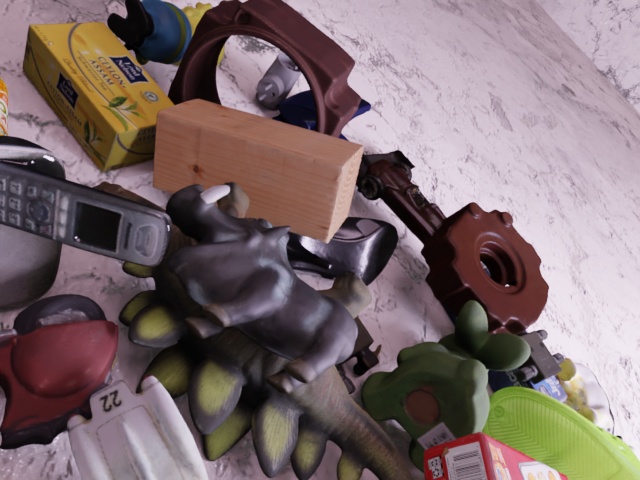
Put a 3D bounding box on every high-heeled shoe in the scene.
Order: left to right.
[{"bbox_3d":[-0.001,-0.002,0.682,0.145,0.086,0.248,22,14,26],"label":"high-heeled shoe"}]

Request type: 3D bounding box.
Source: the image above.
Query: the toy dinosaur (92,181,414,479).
[{"bbox_3d":[-0.049,0.103,0.496,0.471,0.105,0.198,38,56,5],"label":"toy dinosaur"}]

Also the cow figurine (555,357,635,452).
[{"bbox_3d":[0.360,0.245,0.717,0.098,0.068,0.167,18,46,-33],"label":"cow figurine"}]

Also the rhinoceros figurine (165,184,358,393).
[{"bbox_3d":[-0.051,0.034,0.427,0.190,0.073,0.112,41,61,1],"label":"rhinoceros figurine"}]

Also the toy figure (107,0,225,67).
[{"bbox_3d":[-0.199,-0.271,0.723,0.180,0.082,0.089,-39,121,-66],"label":"toy figure"}]

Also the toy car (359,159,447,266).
[{"bbox_3d":[0.142,-0.039,0.762,0.089,0.053,0.202,-22,65,-46],"label":"toy car"}]

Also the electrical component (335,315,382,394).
[{"bbox_3d":[0.025,0.112,0.600,0.078,0.045,0.102,-35,74,-20],"label":"electrical component"}]

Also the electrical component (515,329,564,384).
[{"bbox_3d":[0.267,0.144,0.672,0.094,0.021,0.063,-9,60,-38],"label":"electrical component"}]

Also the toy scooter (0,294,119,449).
[{"bbox_3d":[-0.224,0.117,0.380,0.184,0.075,0.135,-10,63,-39],"label":"toy scooter"}]

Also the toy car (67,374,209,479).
[{"bbox_3d":[-0.105,0.193,0.374,0.073,0.056,0.201,-26,88,-20],"label":"toy car"}]

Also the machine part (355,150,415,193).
[{"bbox_3d":[0.091,-0.115,0.854,0.139,0.039,0.084,-17,61,-43],"label":"machine part"}]

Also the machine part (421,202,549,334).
[{"bbox_3d":[0.214,0.038,0.686,0.179,0.056,0.179,16,57,-25],"label":"machine part"}]

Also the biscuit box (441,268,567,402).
[{"bbox_3d":[0.241,0.138,0.722,0.059,0.062,0.203,-6,58,-39],"label":"biscuit box"}]

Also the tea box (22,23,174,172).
[{"bbox_3d":[-0.250,-0.168,0.619,0.170,0.068,0.098,47,41,9],"label":"tea box"}]

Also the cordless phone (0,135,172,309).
[{"bbox_3d":[-0.210,0.004,0.419,0.184,0.146,0.089,18,25,-1],"label":"cordless phone"}]

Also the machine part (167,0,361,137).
[{"bbox_3d":[-0.070,-0.170,0.653,0.201,0.201,0.087,39,38,-3],"label":"machine part"}]

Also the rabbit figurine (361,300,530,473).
[{"bbox_3d":[0.143,0.141,0.598,0.121,0.159,0.170,39,24,14],"label":"rabbit figurine"}]

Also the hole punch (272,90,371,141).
[{"bbox_3d":[0.003,-0.188,0.817,0.116,0.092,0.142,41,44,7],"label":"hole punch"}]
